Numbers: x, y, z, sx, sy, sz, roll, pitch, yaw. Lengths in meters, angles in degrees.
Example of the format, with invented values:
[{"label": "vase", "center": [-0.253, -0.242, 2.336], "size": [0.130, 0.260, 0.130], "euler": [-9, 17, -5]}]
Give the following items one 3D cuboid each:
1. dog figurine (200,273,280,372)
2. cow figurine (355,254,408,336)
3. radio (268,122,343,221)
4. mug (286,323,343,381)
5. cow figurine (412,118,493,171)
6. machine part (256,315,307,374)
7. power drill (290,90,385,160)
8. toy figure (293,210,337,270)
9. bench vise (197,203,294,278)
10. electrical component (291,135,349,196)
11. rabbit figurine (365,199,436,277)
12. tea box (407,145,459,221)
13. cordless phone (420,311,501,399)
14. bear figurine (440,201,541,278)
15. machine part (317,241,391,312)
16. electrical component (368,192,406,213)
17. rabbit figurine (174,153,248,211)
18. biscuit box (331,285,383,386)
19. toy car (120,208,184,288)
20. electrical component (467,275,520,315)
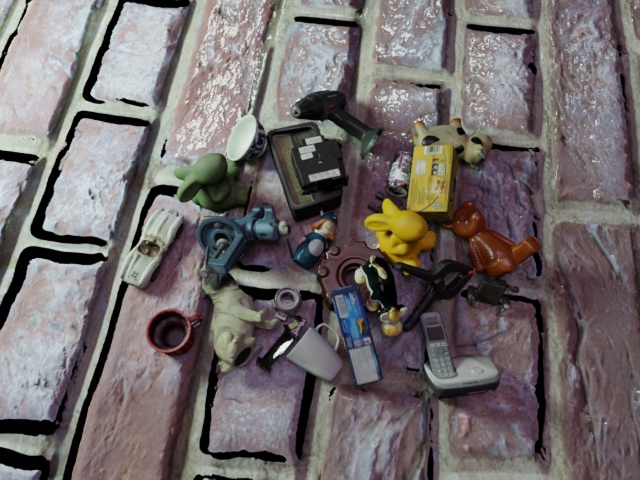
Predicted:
[{"label": "dog figurine", "center": [-0.208, 0.168, 1.161], "size": [0.191, 0.121, 0.172], "euler": [31, 66, 25]}, {"label": "cow figurine", "center": [0.137, 0.116, 1.127], "size": [0.068, 0.098, 0.167], "euler": [-17, 72, -16]}, {"label": "radio", "center": [-0.036, -0.170, 1.307], "size": [0.131, 0.073, 0.229], "euler": [-16, 69, -8]}, {"label": "mug", "center": [0.001, 0.239, 1.142], "size": [0.107, 0.081, 0.109], "euler": [42, 66, 2]}, {"label": "cow figurine", "center": [0.336, -0.236, 1.341], "size": [0.195, 0.085, 0.127], "euler": [-3, 62, -6]}, {"label": "machine part", "center": [-0.081, 0.220, 1.150], "size": [0.039, 0.084, 0.139], "euler": [43, 80, -14]}, {"label": "power drill", "center": [0.047, -0.285, 1.314], "size": [0.207, 0.086, 0.232], "euler": [32, 32, 4]}, {"label": "toy figure", "center": [-0.002, -0.003, 1.249], "size": [0.058, 0.064, 0.154], "euler": [20, 68, 40]}, {"label": "bench vise", "center": [-0.184, 0.008, 1.182], "size": [0.224, 0.128, 0.241], "euler": [10, 34, 10]}, {"label": "electrical component", "center": [-0.004, -0.177, 1.242], "size": [0.115, 0.058, 0.134], "euler": [-11, 67, -9]}, {"label": "rabbit figurine", "center": [0.189, -0.022, 1.201], "size": [0.162, 0.173, 0.122], "euler": [44, 77, 11]}, {"label": "tea box", "center": [0.266, -0.132, 1.259], "size": [0.098, 0.068, 0.169], "euler": [3, 74, 27]}, {"label": "cordless phone", "center": [0.290, 0.238, 1.146], "size": [0.147, 0.088, 0.184], "euler": [-7, 64, -4]}, {"label": "bear figurine", "center": [0.381, -0.012, 1.228], "size": [0.120, 0.132, 0.196], "euler": [-28, 77, -19]}, {"label": "machine part", "center": [0.080, 0.087, 1.215], "size": [0.179, 0.056, 0.179], "euler": [1, 68, -3]}, {"label": "electrical component", "center": [0.168, -0.077, 1.303], "size": [0.094, 0.021, 0.063], "euler": [33, 70, 11]}, {"label": "rabbit figurine", "center": [-0.255, -0.147, 1.239], "size": [0.159, 0.170, 0.121], "euler": [-11, 68, -7]}, {"label": "biscuit box", "center": [0.076, 0.197, 1.130], "size": [0.059, 0.063, 0.202], "euler": [-14, 89, -2]}, {"label": "toy car", "center": [-0.382, 0.014, 1.230], "size": [0.074, 0.056, 0.201], "euler": [21, 69, 7]}, {"label": "electrical component", "center": [0.384, 0.124, 1.204], "size": [0.102, 0.078, 0.045], "euler": [19, 45, 1]}]
